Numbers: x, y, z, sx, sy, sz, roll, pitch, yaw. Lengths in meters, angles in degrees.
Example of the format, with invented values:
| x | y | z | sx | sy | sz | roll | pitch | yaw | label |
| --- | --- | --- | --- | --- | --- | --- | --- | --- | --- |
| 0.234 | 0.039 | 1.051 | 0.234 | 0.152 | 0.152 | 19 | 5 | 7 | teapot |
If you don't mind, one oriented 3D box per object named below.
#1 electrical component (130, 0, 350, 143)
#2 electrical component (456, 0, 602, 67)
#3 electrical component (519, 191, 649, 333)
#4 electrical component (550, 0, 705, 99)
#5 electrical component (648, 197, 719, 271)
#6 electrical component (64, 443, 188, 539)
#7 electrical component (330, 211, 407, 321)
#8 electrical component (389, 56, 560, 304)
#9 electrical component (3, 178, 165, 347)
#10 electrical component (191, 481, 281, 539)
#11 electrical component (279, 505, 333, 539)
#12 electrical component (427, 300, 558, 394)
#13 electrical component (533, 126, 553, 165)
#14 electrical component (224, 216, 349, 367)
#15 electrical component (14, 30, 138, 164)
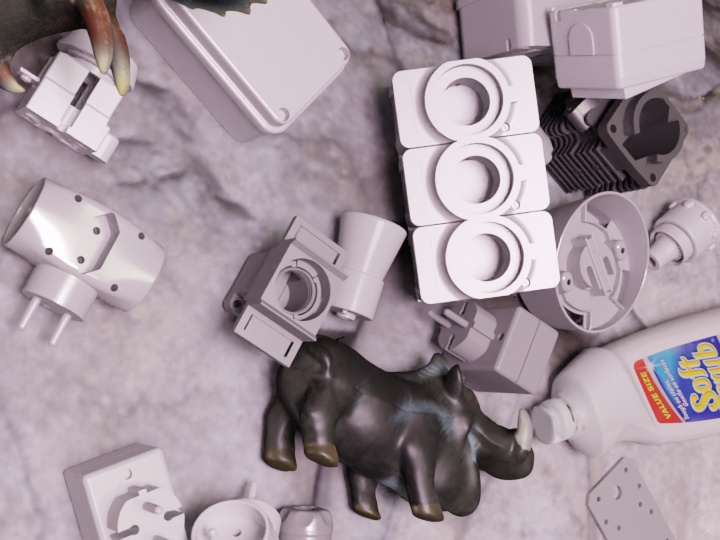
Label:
| x | y | z | sx | sy | sz | roll | pitch | yaw | label |
| --- | --- | --- | --- | --- | --- | --- | --- | --- | --- |
| -0.071 | -0.142 | 0.649 | 0.113 | 0.057 | 0.078 | 49 | 64 | -19 | electrical component |
| 0.133 | -0.180 | 0.764 | 0.113 | 0.078 | 0.057 | -6 | 92 | -32 | electrical component |
| 0.162 | -0.004 | 0.776 | 0.099 | 0.064 | 0.099 | 3 | 85 | -31 | electrical component |
| 0.182 | -0.150 | 0.712 | 0.096 | 0.062 | 0.061 | -17 | 108 | -29 | electrical component |
| 0.248 | -0.024 | 0.843 | 0.062 | 0.048 | 0.048 | -37 | 105 | -21 | electrical component |
| -0.120 | 0.135 | 0.586 | 0.047 | 0.077 | 0.065 | -18 | 96 | -31 | electrical component |
| 0.000 | 0.000 | 0.691 | 0.044 | 0.044 | 0.065 | 22 | 80 | -28 | electrical component |
| 0.074 | -0.058 | 0.707 | 0.089 | 0.062 | 0.150 | -8 | 90 | -2 | electrical component |
| -0.160 | 0.002 | 0.592 | 0.077 | 0.043 | 0.079 | 33 | 71 | -25 | electrical component |
| -0.067 | 0.161 | 0.628 | 0.079 | 0.043 | 0.077 | -82 | 170 | -50 | electrical component |
| -0.035 | 0.177 | 0.660 | 0.035 | 0.035 | 0.061 | 6 | 85 | -31 | electrical component |
| 0.079 | 0.045 | 0.721 | 0.077 | 0.066 | 0.047 | 33 | 70 | -25 | electrical component |
| 0.105 | -0.096 | 0.761 | 0.062 | 0.043 | 0.043 | 50 | 64 | -17 | electrical component |
| -0.047 | 0.014 | 0.648 | 0.042 | 0.064 | 0.081 | 37 | 68 | -23 | electrical component |
| -0.156 | -0.100 | 0.601 | 0.066 | 0.048 | 0.055 | 34 | 77 | -25 | electrical component |
